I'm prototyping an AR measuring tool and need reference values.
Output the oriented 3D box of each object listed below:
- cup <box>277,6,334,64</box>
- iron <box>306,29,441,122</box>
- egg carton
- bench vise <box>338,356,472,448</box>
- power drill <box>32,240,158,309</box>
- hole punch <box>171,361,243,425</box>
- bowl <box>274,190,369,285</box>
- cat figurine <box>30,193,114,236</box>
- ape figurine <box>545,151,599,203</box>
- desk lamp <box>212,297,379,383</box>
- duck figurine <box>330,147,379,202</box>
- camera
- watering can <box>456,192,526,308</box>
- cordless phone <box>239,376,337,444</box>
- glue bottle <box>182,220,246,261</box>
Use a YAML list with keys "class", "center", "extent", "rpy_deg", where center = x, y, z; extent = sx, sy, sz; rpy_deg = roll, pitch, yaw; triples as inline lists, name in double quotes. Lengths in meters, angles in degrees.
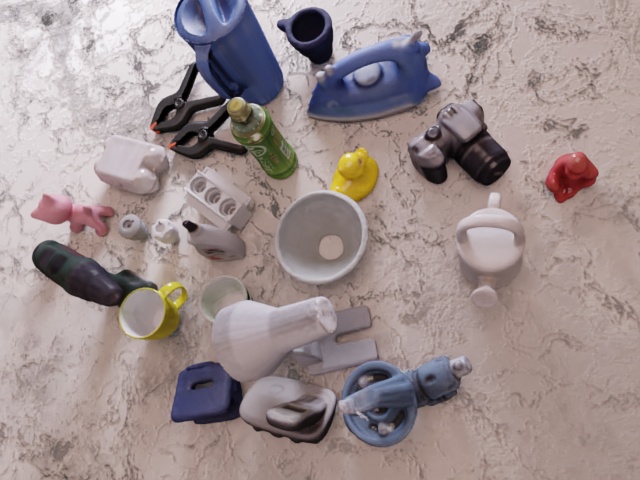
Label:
- class: "cup"
  center: [-0.022, -0.391, 1.119]
  extent: [0.117, 0.095, 0.092]
  rpy_deg: [18, 78, 21]
- class: "iron"
  center: [0.079, -0.297, 1.034]
  extent: [0.258, 0.142, 0.118]
  rpy_deg: [-16, 69, 11]
- class: "egg carton"
  center: [-0.383, -0.152, 1.161]
  extent: [0.150, 0.069, 0.107]
  rpy_deg: [15, 78, 20]
- class: "bench vise"
  center: [0.107, 0.208, 0.820]
  extent: [0.207, 0.220, 0.121]
  rpy_deg: [-43, 66, 0]
- class: "power drill"
  center: [-0.385, 0.075, 1.012]
  extent: [0.229, 0.209, 0.076]
  rpy_deg: [22, 80, 22]
- class: "hole punch"
  center: [-0.192, 0.255, 0.962]
  extent: [0.108, 0.091, 0.101]
  rpy_deg: [-14, 69, 12]
- class: "bowl"
  center: [0.009, 0.004, 0.993]
  extent: [0.167, 0.075, 0.167]
  rpy_deg: [-5, 71, 15]
- class: "cat figurine"
  center: [-0.498, -0.058, 1.137]
  extent: [0.127, 0.118, 0.067]
  rpy_deg: [3, 73, 17]
- class: "ape figurine"
  center: [0.400, -0.109, 0.907]
  extent: [0.077, 0.092, 0.076]
  rpy_deg: [4, 74, 18]
- class: "desk lamp"
  center: [-0.033, 0.146, 0.884]
  extent: [0.203, 0.214, 0.118]
  rpy_deg: [-16, 69, 11]
- class: "duck figurine"
  center: [0.054, -0.118, 1.013]
  extent: [0.077, 0.086, 0.104]
  rpy_deg: [40, 87, 23]
- class: "camera"
  center: [0.240, -0.151, 0.962]
  extent: [0.143, 0.101, 0.136]
  rpy_deg: [-39, 66, 1]
- class: "watering can"
  center: [0.256, 0.011, 0.854]
  extent: [0.100, 0.194, 0.173]
  rpy_deg: [-16, 69, 11]
- class: "cordless phone"
  center: [-0.063, 0.256, 0.872]
  extent: [0.147, 0.185, 0.094]
  rpy_deg: [6, 74, 18]
- class: "glue bottle"
  center: [-0.196, -0.002, 1.001]
  extent: [0.078, 0.173, 0.037]
  rpy_deg: [-9, 70, 14]
